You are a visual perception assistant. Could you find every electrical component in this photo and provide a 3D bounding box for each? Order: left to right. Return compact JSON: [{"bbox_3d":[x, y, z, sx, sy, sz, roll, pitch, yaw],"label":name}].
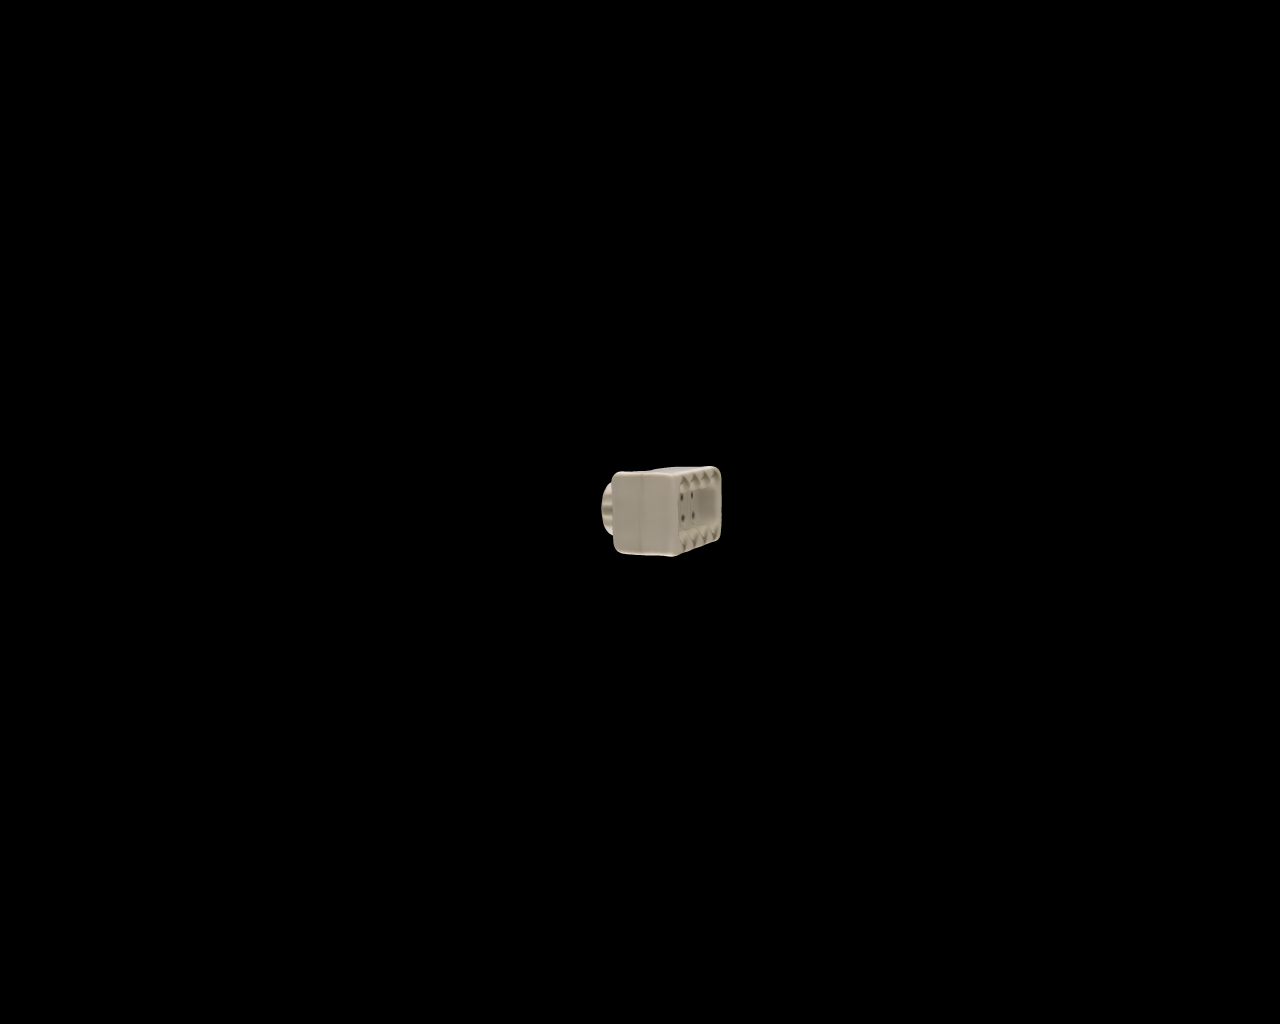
[{"bbox_3d":[0.001,-0.003,0.650,0.076,0.047,0.083,2,5,24],"label":"electrical component"}]
